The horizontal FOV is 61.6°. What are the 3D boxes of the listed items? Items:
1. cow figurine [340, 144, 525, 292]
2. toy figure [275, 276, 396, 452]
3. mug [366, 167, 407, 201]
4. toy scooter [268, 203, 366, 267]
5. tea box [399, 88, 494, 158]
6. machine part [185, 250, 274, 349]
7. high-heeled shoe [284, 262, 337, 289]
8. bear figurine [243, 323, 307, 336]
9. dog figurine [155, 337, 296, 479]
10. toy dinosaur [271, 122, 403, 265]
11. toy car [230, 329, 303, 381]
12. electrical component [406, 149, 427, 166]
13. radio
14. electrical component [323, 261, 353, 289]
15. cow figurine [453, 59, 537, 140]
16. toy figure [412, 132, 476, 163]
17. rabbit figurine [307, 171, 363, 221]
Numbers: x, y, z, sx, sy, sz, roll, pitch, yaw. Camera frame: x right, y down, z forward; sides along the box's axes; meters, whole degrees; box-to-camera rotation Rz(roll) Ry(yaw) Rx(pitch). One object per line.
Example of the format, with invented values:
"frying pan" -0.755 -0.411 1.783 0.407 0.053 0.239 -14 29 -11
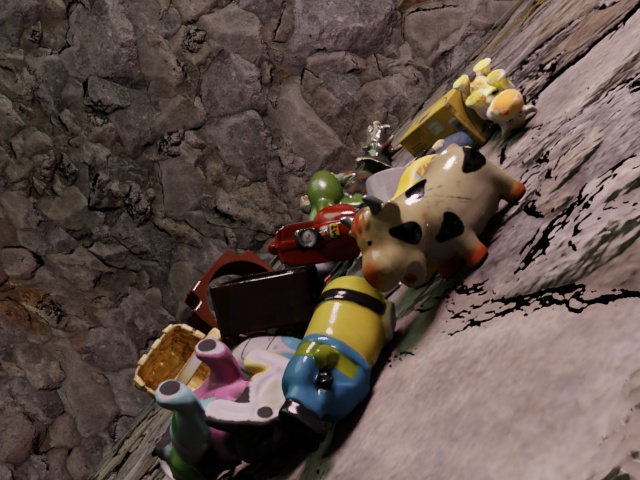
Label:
"cow figurine" 0.109 -0.025 0.543 0.195 0.127 0.085 -48 2 -27
"toy figure" 0.016 0.109 0.525 0.082 0.089 0.180 -31 15 48
"mug" 0.117 -0.032 0.708 0.081 0.109 0.107 -27 64 57
"toy scooter" -0.002 -0.002 0.736 0.135 0.075 0.184 -9 -4 -10
"tea box" 0.224 -0.191 0.943 0.068 0.098 0.169 -51 8 -19
"machine part" -0.173 0.138 1.167 0.201 0.201 0.087 -53 5 -38
"high-heeled shoe" -0.004 0.072 1.123 0.145 0.086 0.248 -12 -7 11
"bear figurine" -0.091 0.131 1.009 0.120 0.132 0.196 -64 6 -22
"dog figurine" -0.100 0.225 0.605 0.108 0.192 0.219 -61 -21 -53
"toy dinosaur" 0.065 -0.083 1.181 0.192 0.131 0.405 -10 39 53
"toy car" -0.076 0.174 0.711 0.161 0.103 0.109 -41 8 38
"electrical component" 0.151 -0.084 0.965 0.134 0.058 0.115 -53 5 -35
"radio" -0.069 0.082 0.799 0.131 0.073 0.229 -11 1 4
"electrical component" 0.032 0.079 0.818 0.119 0.048 0.075 -45 6 16
"cow figurine" 0.264 -0.196 0.790 0.068 0.098 0.167 -40 27 21
"toy figure" 0.177 -0.114 0.865 0.154 0.064 0.058 -37 4 1
"rabbit figurine" 0.035 -0.050 1.029 0.159 0.170 0.121 -52 6 -39
